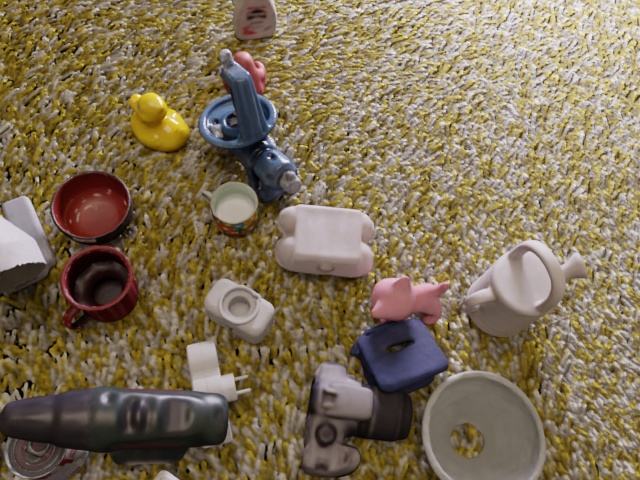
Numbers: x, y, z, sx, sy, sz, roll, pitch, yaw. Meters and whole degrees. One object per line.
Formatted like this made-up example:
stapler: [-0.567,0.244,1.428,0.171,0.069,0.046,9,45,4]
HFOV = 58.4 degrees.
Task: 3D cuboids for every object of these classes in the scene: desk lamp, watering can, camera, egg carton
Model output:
desk lamp: [-0.430,-0.001,0.739,0.118,0.213,0.203,-26,72,-17]
watering can: [0.290,0.060,0.807,0.173,0.194,0.101,-36,75,-19]
camera: [0.050,0.239,0.751,0.137,0.101,0.143,9,66,-3]
egg carton: [0.008,0.003,0.868,0.150,0.069,0.107,4,66,-5]

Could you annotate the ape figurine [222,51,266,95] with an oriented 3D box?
ape figurine: [-0.126,-0.280,0.965,0.078,0.092,0.076,-11,68,-11]

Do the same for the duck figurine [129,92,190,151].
duck figurine: [-0.259,-0.196,0.915,0.104,0.086,0.077,29,66,7]

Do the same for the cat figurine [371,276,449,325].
cat figurine: [0.124,0.083,0.820,0.128,0.118,0.067,-10,68,-11]

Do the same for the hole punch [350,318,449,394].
hole punch: [0.108,0.161,0.798,0.109,0.091,0.101,-17,69,-13]

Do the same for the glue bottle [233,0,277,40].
glue bottle: [-0.112,-0.420,0.984,0.078,0.173,0.037,-15,69,-12]

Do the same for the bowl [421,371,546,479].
bowl: [0.209,0.266,0.772,0.167,0.075,0.167,3,66,-6]

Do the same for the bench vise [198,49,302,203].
bench vise: [-0.092,-0.170,0.850,0.207,0.220,0.122,32,67,8]

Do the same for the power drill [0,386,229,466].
power drill: [-0.221,0.218,0.669,0.230,0.208,0.075,-1,66,-7]
